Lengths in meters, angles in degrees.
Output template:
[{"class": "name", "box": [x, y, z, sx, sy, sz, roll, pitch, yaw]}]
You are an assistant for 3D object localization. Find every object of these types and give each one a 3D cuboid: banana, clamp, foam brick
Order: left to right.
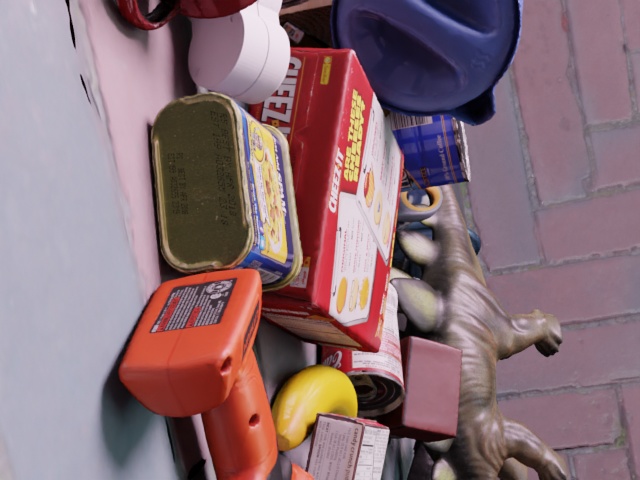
[{"class": "banana", "box": [0.001, 0.124, 0.777, 0.197, 0.037, 0.069, 46, 36, -70]}, {"class": "foam brick", "box": [0.084, 0.128, 0.907, 0.053, 0.051, 0.078, 145, -44, -64]}, {"class": "clamp", "box": [0.125, 0.229, 1.182, 0.120, 0.039, 0.171, 71, 39, -57]}]

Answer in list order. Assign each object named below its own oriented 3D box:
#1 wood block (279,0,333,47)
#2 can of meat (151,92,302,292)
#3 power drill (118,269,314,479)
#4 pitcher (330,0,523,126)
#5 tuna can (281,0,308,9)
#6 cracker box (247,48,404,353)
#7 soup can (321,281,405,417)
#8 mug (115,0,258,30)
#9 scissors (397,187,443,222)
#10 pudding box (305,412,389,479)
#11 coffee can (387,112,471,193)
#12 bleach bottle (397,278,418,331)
[{"class": "wood block", "box": [0.001, -0.282, 0.961, 0.090, 0.091, 0.206, 45, 37, -70]}, {"class": "can of meat", "box": [-0.052, -0.024, 0.597, 0.084, 0.057, 0.102, 30, 52, -72]}, {"class": "power drill", "box": [-0.044, 0.123, 0.525, 0.184, 0.057, 0.187, -82, 162, -65]}, {"class": "pitcher", "box": [0.093, -0.191, 0.836, 0.242, 0.145, 0.149, -51, 154, -68]}, {"class": "tuna can", "box": [-0.034, -0.200, 0.744, 0.086, 0.086, 0.034, 57, 25, -62]}, {"class": "cracker box", "box": [0.002, -0.018, 0.746, 0.213, 0.072, 0.164, 44, 52, -70]}, {"class": "soup can", "box": [0.034, 0.087, 0.890, 0.068, 0.068, 0.102, 67, 18, -49]}, {"class": "mug", "box": [-0.071, -0.163, 0.570, 0.117, 0.093, 0.081, -62, 161, -15]}, {"class": "scissors", "box": [0.062, -0.012, 0.992, 0.016, 0.096, 0.201, 120, -11, -47]}, {"class": "pudding box", "box": [0.013, 0.175, 0.720, 0.090, 0.039, 0.113, 39, 60, -71]}, {"class": "coffee can", "box": [0.057, -0.090, 0.955, 0.102, 0.140, 0.103, -9, 90, -78]}, {"class": "bleach bottle", "box": [0.104, 0.139, 1.200, 0.251, 0.068, 0.102, 68, 25, -58]}]
